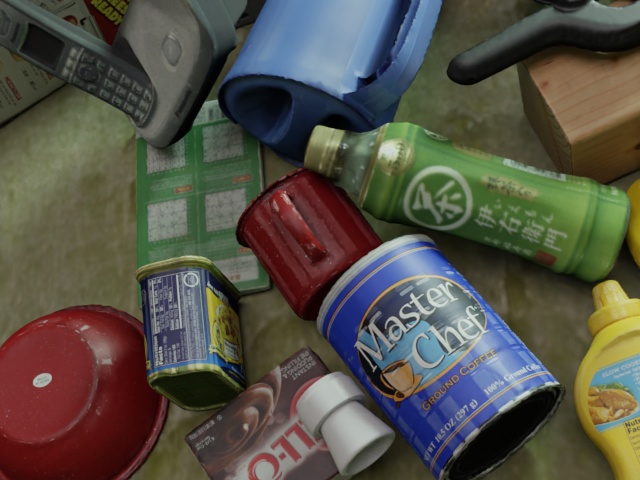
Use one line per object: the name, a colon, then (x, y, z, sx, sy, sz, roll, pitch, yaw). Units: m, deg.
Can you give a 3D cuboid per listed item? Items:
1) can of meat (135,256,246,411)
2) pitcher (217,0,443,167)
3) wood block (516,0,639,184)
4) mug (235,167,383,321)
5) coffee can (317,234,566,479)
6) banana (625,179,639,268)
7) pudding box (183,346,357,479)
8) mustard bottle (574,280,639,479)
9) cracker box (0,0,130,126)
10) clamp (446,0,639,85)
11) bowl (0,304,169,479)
can of meat: (-0.090, 0.070, 0.770, 0.057, 0.102, 0.084, -13, 66, 9)
pitcher: (0.030, -0.184, 0.831, 0.149, 0.145, 0.242, 17, 69, 12)
wood block: (0.255, -0.125, 0.762, 0.206, 0.090, 0.090, -25, 62, 4)
mug: (-0.005, 0.001, 0.770, 0.093, 0.117, 0.081, -35, 67, 0)
coffee can: (0.078, 0.080, 0.714, 0.103, 0.102, 0.140, -38, 62, -3)
banana: (0.249, 0.011, 0.704, 0.070, 0.037, 0.198, -35, 40, 14)
pudding box: (-0.025, 0.144, 0.752, 0.113, 0.039, 0.090, -37, 62, -3)
mustard bottle: (0.217, 0.113, 0.684, 0.096, 0.058, 0.191, -22, 63, 11)
cracker box: (-0.256, -0.200, 0.905, 0.213, 0.164, 0.072, -35, 64, -1)
clamp: (0.165, -0.153, 0.727, 0.172, 0.039, 0.120, 5, 68, 20)
bowl: (-0.198, 0.116, 0.807, 0.162, 0.055, 0.162, -6, 65, 13)
